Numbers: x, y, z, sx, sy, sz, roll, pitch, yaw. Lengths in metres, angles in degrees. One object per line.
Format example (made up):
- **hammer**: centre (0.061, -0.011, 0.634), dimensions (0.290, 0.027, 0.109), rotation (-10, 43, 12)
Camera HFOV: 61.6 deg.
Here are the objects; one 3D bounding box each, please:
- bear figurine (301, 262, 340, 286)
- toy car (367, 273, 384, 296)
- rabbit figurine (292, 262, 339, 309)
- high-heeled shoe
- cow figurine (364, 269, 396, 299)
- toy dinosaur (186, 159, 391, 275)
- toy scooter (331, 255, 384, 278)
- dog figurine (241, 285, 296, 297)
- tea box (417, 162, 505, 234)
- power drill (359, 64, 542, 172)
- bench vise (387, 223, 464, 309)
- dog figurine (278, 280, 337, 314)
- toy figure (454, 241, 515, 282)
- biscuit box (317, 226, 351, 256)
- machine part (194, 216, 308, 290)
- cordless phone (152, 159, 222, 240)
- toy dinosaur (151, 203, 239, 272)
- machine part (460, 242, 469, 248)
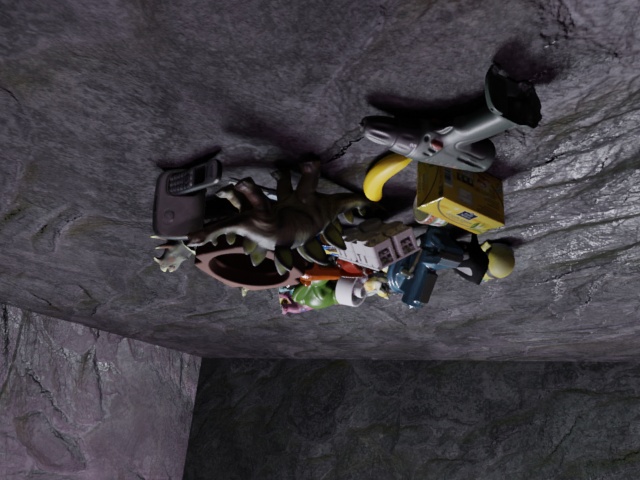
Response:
- **bear figurine**: centre (-0.041, 0.062, 1.428), dimensions (0.132, 0.120, 0.196), rotation (-11, 177, -16)
- **toy car**: centre (0.169, 0.123, 1.585), dimensions (0.056, 0.073, 0.202), rotation (13, 160, -43)
- **rabbit figurine**: centre (-0.015, 0.114, 1.543), dimensions (0.159, 0.121, 0.170), rotation (-13, 145, -13)
- **high-heeled shoe**: centre (0.297, 0.054, 1.274), dimensions (0.086, 0.145, 0.249), rotation (17, 157, -27)
- **cow figurine**: centre (0.206, 0.111, 1.436), dimensions (0.167, 0.098, 0.068), rotation (-31, 156, 9)
- **toy dinosaur**: centre (-0.036, -0.046, 1.023), dimensions (0.471, 0.198, 0.105), rotation (-20, -171, -36)
- **toy scooter**: centre (0.085, 0.061, 1.452), dimensions (0.135, 0.075, 0.183), rotation (-3, 162, 26)
- **dog figurine**: centre (-0.137, 0.086, 1.564), dimensions (0.191, 0.121, 0.172), rotation (-6, 164, -10)
- **tea box**: centre (0.261, -0.084, 0.991), dimensions (0.169, 0.098, 0.068), rotation (21, 154, -31)
- **power drill**: centre (0.201, -0.171, 0.800), dimensions (0.232, 0.086, 0.207), rotation (14, 154, -27)
- **bench vise**: centre (0.210, 0.032, 1.248), dimensions (0.129, 0.223, 0.241), rotation (-1, -162, -32)
- **dog figurine**: centre (-0.024, 0.169, 1.712), dimensions (0.219, 0.108, 0.191), rotation (-6, -178, -6)
- **toy figure**: centre (0.417, 0.065, 1.357), dimensions (0.082, 0.089, 0.180), rotation (6, 159, -27)
- **biscuit box**: centre (-0.003, -0.004, 1.313), dimensions (0.203, 0.063, 0.059), rotation (6, 158, -4)
- **machine part**: centre (-0.143, 0.028, 1.129), dimensions (0.201, 0.087, 0.201), rotation (-10, 151, 29)
- **cordless phone**: centre (-0.247, -0.078, 1.056), dimensions (0.088, 0.146, 0.184), rotation (14, 161, -43)
- **toy dinosaur**: centre (-0.213, -0.028, 1.241), dimensions (0.405, 0.131, 0.192), rotation (-16, 152, 31)
- **machine part**: centre (0.325, 0.039, 1.384), dimensions (0.084, 0.039, 0.139), rotation (24, 154, -30)
